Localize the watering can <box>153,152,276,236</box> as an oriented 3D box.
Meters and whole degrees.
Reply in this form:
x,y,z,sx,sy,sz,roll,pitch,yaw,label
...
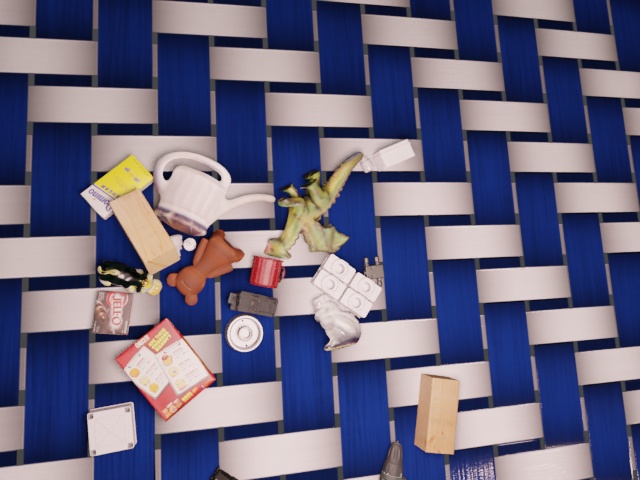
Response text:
x,y,z,sx,sy,sz,roll,pitch,yaw,label
-0.316,-0.112,1.462,0.346,0.103,0.227,25,77,-11,watering can

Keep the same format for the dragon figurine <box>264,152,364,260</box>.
x,y,z,sx,sy,sz,roll,pitch,yaw,label
0.005,-0.078,1.552,0.413,0.123,0.240,-29,106,-14,dragon figurine

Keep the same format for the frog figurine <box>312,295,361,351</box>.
x,y,z,sx,sy,sz,roll,pitch,yaw,label
0.050,0.231,1.491,0.137,0.121,0.161,2,70,-46,frog figurine
